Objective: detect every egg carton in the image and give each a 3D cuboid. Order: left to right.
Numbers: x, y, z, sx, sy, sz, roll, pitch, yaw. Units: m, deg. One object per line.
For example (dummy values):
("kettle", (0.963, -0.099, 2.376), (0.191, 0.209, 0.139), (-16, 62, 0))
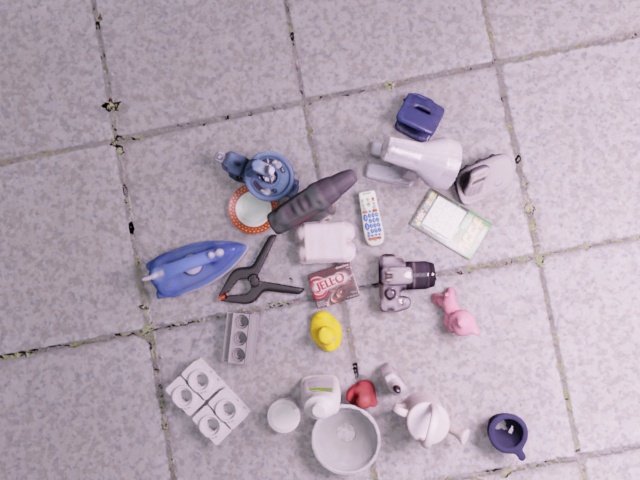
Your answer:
("egg carton", (0.013, 0.005, 1.422), (0.150, 0.069, 0.107), (-4, 87, 2))

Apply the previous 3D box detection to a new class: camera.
("camera", (0.211, 0.104, 1.392), (0.136, 0.101, 0.143), (-2, 87, 2))

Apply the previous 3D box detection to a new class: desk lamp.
("desk lamp", (0.216, -0.185, 1.352), (0.203, 0.213, 0.118), (12, 87, 3))

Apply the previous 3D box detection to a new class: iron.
("iron", (-0.304, 0.056, 1.397), (0.258, 0.141, 0.119), (-22, 86, 1))

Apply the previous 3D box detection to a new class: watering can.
("watering can", (0.257, 0.421, 1.326), (0.172, 0.194, 0.101), (-2, 87, 3))

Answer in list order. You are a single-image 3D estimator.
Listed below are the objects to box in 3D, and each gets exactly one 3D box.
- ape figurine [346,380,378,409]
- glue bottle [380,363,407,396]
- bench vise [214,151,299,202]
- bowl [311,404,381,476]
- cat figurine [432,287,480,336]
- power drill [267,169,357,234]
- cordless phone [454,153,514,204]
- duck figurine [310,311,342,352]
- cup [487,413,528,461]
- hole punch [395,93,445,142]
("ape figurine", (0.105, 0.382, 1.386), (0.078, 0.092, 0.076), (33, 89, 4))
("glue bottle", (0.175, 0.336, 1.345), (0.037, 0.173, 0.078), (-36, 86, 0))
("bench vise", (-0.159, -0.157, 1.363), (0.207, 0.220, 0.121), (4, 87, 3))
("bowl", (0.063, 0.477, 1.391), (0.167, 0.075, 0.167), (0, 87, 3))
("cat figurine", (0.328, 0.179, 1.375), (0.067, 0.118, 0.128), (-28, 86, 1))
("power drill", (-0.013, -0.088, 1.359), (0.229, 0.208, 0.075), (-31, 86, 1))
("cordless phone", (0.398, -0.155, 1.356), (0.147, 0.185, 0.094), (-27, 86, 1))
("duck figurine", (0.013, 0.226, 1.402), (0.077, 0.086, 0.104), (-21, 86, 1))
("cup", (0.445, 0.462, 1.366), (0.091, 0.095, 0.118), (-31, 86, 1))
("hole punch", (0.246, -0.310, 1.419), (0.108, 0.091, 0.101), (26, 88, 4))
